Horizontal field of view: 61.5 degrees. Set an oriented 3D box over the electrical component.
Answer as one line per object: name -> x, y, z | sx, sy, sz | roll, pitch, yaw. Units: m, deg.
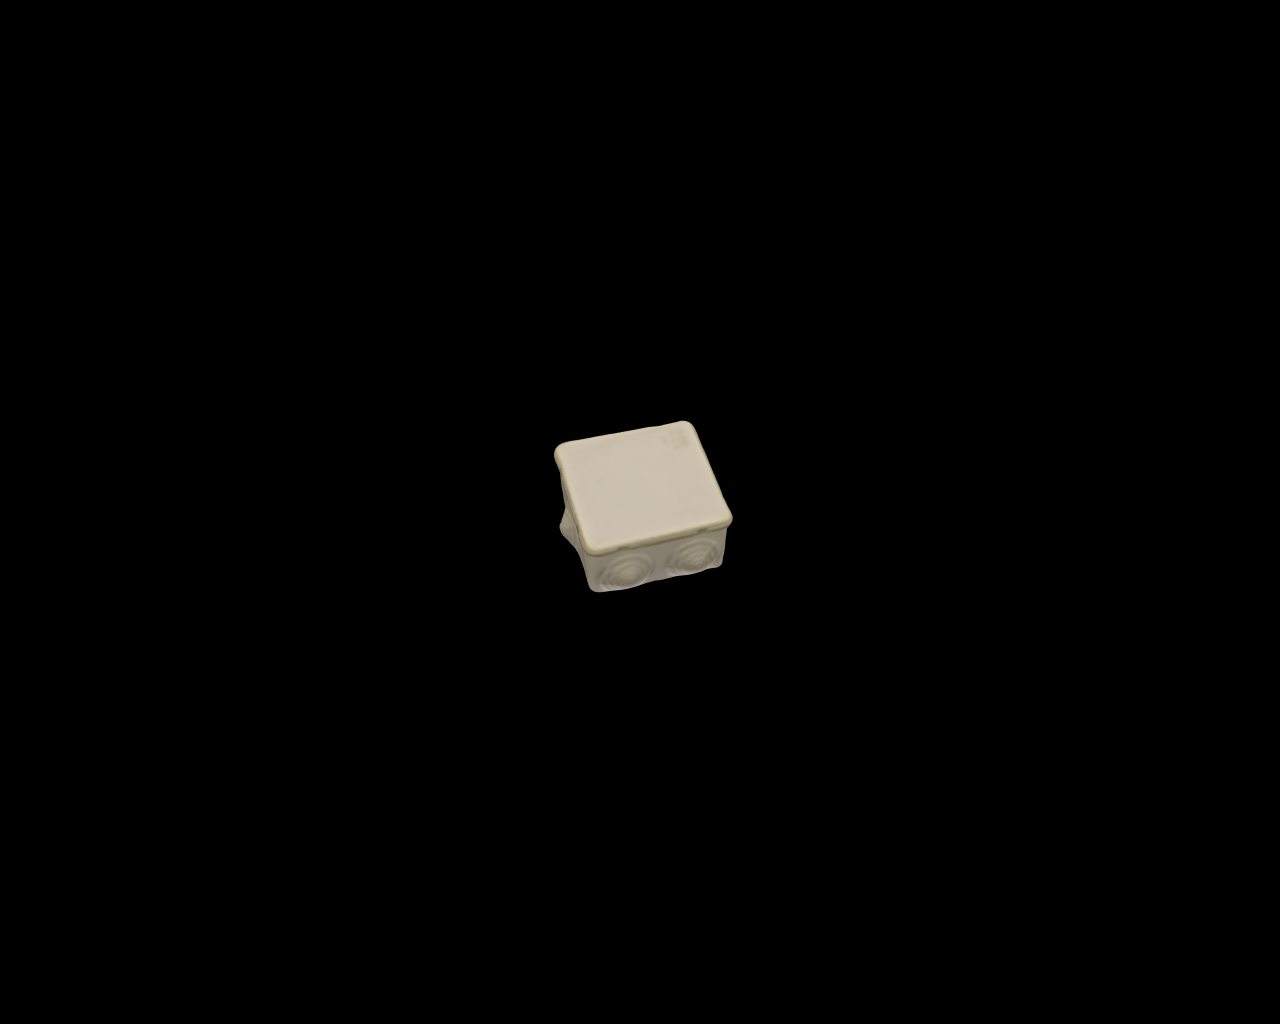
electrical component -> 0.001, -0.003, 0.650 | 0.100, 0.100, 0.048 | -12, -39, -10
